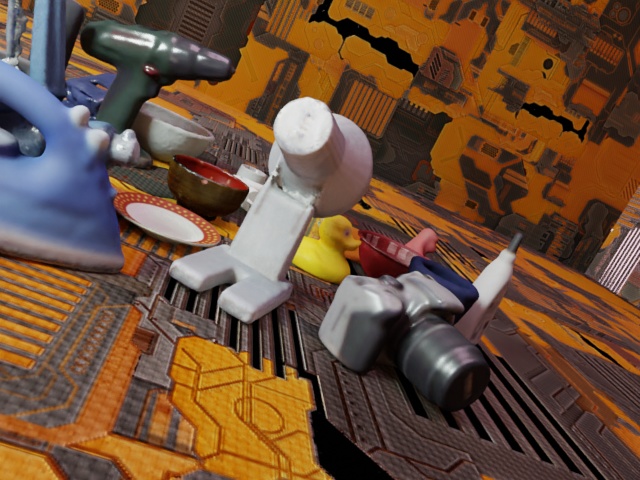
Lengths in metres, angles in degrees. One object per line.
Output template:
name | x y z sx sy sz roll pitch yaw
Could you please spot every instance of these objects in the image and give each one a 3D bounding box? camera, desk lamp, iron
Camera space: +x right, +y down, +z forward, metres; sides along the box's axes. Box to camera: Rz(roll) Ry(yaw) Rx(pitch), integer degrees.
camera | 0.097 0.096 0.570 0.144 0.101 0.136 17 16 -36
desk lamp | -0.032 -0.042 0.607 0.118 0.213 0.203 28 13 9
iron | -0.263 -0.080 0.462 0.259 0.141 0.118 22 13 -18

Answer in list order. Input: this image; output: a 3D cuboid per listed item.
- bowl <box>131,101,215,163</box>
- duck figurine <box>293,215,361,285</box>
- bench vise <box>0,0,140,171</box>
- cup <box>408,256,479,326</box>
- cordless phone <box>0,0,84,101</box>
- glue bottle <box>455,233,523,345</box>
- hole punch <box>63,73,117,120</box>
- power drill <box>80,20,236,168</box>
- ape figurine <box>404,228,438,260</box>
bowl | -0.273 -0.181 0.994 0.167 0.075 0.167 25 13 -6
duck figurine | 0.007 0.003 0.794 0.104 0.086 0.077 26 13 -1
bench vise | -0.269 -0.153 0.561 0.208 0.219 0.121 21 14 -24
cup | 0.132 0.077 0.724 0.092 0.095 0.117 19 15 -30
cordless phone | -0.421 -0.269 0.802 0.148 0.185 0.094 19 15 -31
glue bottle | 0.232 0.067 0.785 0.037 0.173 0.078 34 15 31
hole punch | -0.390 -0.254 1.018 0.108 0.091 0.101 33 14 26
power drill | -0.266 -0.223 0.871 0.229 0.208 0.075 26 13 0
ape figurine | 0.186 0.023 1.055 0.076 0.092 0.078 28 13 7
